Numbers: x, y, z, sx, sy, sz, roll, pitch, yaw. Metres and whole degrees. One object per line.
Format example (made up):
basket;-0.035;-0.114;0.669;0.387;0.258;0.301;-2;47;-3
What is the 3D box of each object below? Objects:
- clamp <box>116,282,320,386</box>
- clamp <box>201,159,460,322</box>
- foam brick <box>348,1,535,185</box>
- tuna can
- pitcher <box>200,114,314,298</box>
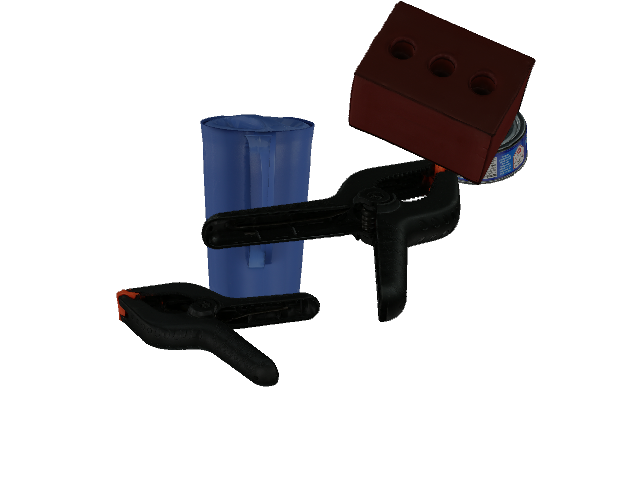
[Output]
clamp;-0.087;0.065;0.906;0.172;0.039;0.120;17;27;21
clamp;0.028;-0.017;0.774;0.165;0.036;0.209;18;33;26
foam brick;0.060;-0.075;0.542;0.078;0.053;0.051;26;-22;12
tuna can;0.140;-0.089;0.945;0.086;0.034;0.086;-6;41;5
pitcher;-0.077;-0.025;1.265;0.145;0.243;0.148;13;18;37
